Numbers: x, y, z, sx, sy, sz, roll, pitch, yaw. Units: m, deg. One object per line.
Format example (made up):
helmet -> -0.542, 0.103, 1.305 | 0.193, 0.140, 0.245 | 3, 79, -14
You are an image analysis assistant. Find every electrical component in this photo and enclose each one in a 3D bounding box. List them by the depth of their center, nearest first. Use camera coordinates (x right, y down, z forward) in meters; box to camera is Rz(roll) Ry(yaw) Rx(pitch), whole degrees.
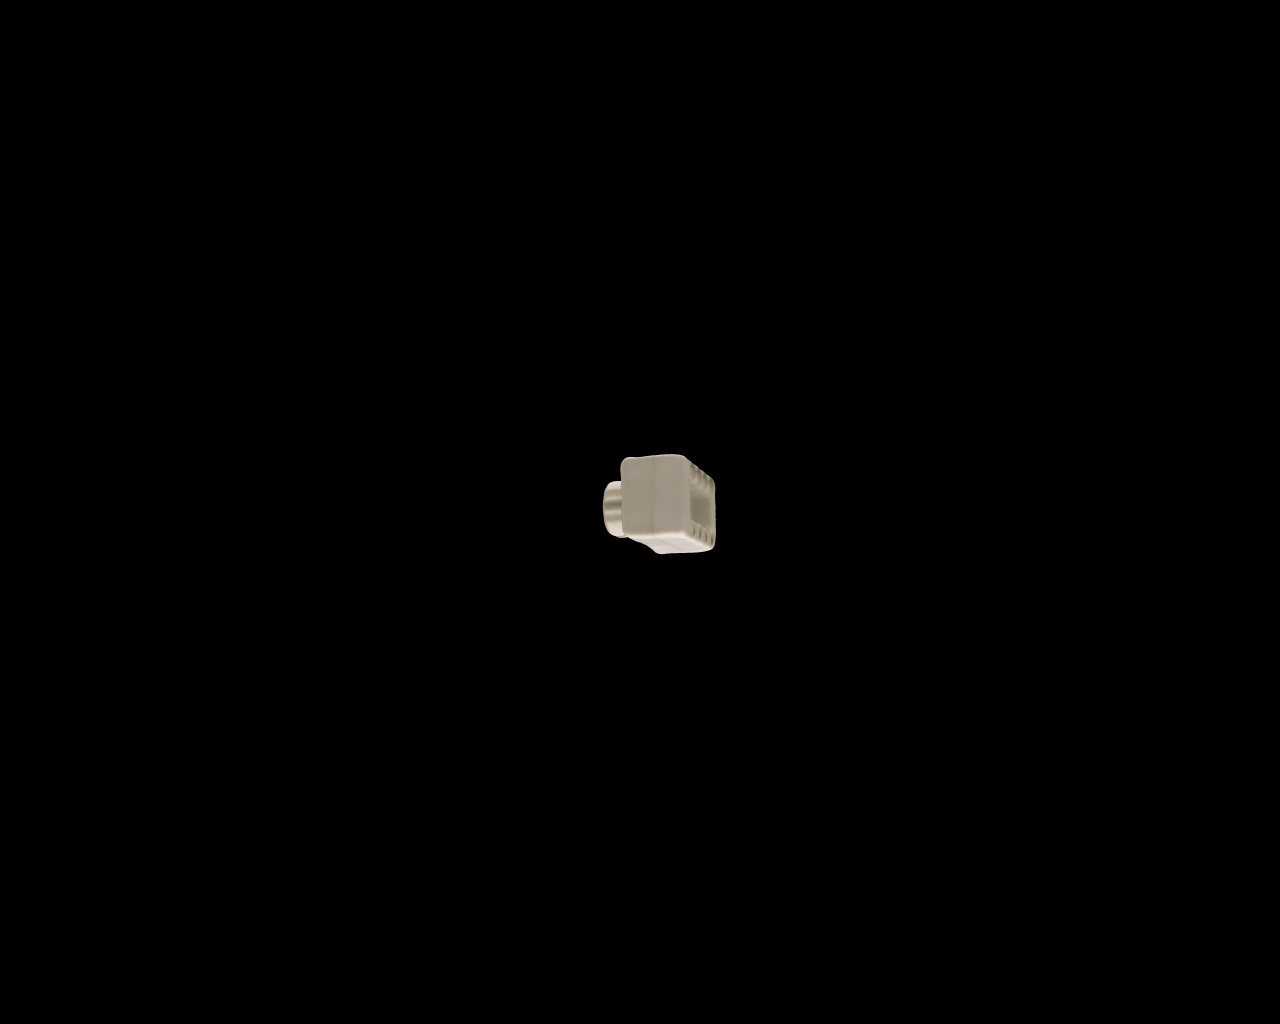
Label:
electrical component -> 0.001, -0.003, 0.650 | 0.076, 0.047, 0.083 | -3, -10, 15
